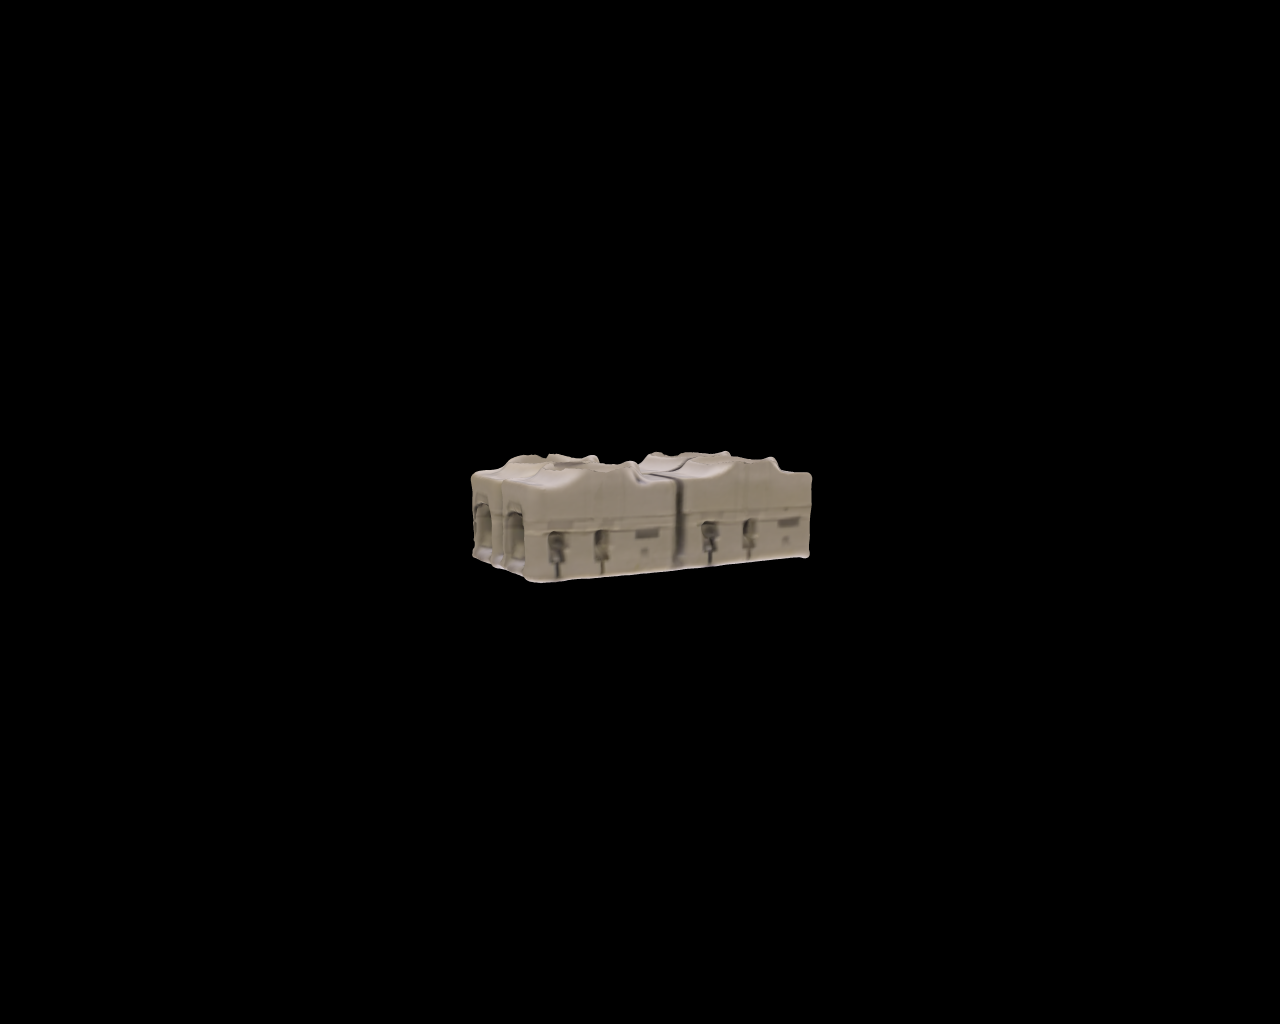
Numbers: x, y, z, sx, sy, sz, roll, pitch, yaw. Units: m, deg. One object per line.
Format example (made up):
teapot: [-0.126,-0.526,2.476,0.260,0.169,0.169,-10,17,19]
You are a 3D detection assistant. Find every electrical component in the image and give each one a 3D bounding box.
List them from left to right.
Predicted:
electrical component: [0.001,-0.003,0.650,0.186,0.060,0.105,-3,8,-26]
